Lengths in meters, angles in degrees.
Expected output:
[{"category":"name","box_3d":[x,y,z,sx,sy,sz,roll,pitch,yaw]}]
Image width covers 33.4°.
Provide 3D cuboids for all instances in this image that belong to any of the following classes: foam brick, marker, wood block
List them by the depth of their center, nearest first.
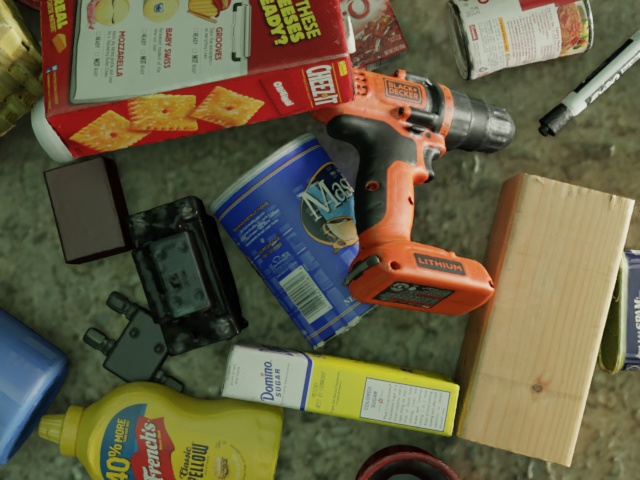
[{"category":"wood block","box_3d":[0.169,0.060,0.839,0.091,0.090,0.206,14,88,0]},{"category":"foam brick","box_3d":[-0.187,-0.024,0.868,0.051,0.053,0.078,-14,87,1]},{"category":"marker","box_3d":[0.227,-0.129,0.878,0.121,0.020,0.020,-42,88,0]}]

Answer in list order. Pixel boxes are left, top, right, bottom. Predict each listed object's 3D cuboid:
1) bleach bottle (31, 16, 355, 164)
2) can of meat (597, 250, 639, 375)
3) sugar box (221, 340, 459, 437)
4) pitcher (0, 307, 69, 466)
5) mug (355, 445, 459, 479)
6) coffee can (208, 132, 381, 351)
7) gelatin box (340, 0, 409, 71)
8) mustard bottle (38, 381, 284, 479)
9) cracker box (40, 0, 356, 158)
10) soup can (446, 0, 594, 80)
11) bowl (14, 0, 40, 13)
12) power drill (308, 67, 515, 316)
[{"category":"bleach bottle","box_3d":[-0.097,-0.132,0.839,0.251,0.068,0.102,-9,62,8]},{"category":"can of meat","box_3d":[0.271,0.057,0.854,0.084,0.057,0.102,2,89,-1]},{"category":"sugar box","box_3d":[0.015,0.114,0.839,0.176,0.093,0.048,12,88,1]},{"category":"pitcher","box_3d":[-0.329,0.081,0.827,0.243,0.145,0.149,33,90,-1]},{"category":"mug","box_3d":[0.063,0.218,0.840,0.093,0.081,0.117,20,89,2]},{"category":"coffee can","box_3d":[-0.006,0.001,0.838,0.103,0.103,0.140,-37,88,0]},{"category":"gelatin box","box_3d":[0.019,-0.171,0.879,0.089,0.030,0.073,-23,88,0]},{"category":"mustard bottle","box_3d":[-0.129,0.164,0.854,0.191,0.058,0.096,10,102,0]},{"category":"cracker box","box_3d":[-0.092,-0.162,0.779,0.214,0.072,0.164,-11,66,3]},{"category":"soup can","box_3d":[0.159,-0.172,0.857,0.102,0.068,0.068,-14,88,1]},{"category":"bowl","box_3d":[-0.196,-0.256,0.873,0.162,0.055,0.162,0,88,1]},{"category":"power drill","box_3d":[0.080,-0.039,0.809,0.184,0.057,0.187,8,60,-24]}]
